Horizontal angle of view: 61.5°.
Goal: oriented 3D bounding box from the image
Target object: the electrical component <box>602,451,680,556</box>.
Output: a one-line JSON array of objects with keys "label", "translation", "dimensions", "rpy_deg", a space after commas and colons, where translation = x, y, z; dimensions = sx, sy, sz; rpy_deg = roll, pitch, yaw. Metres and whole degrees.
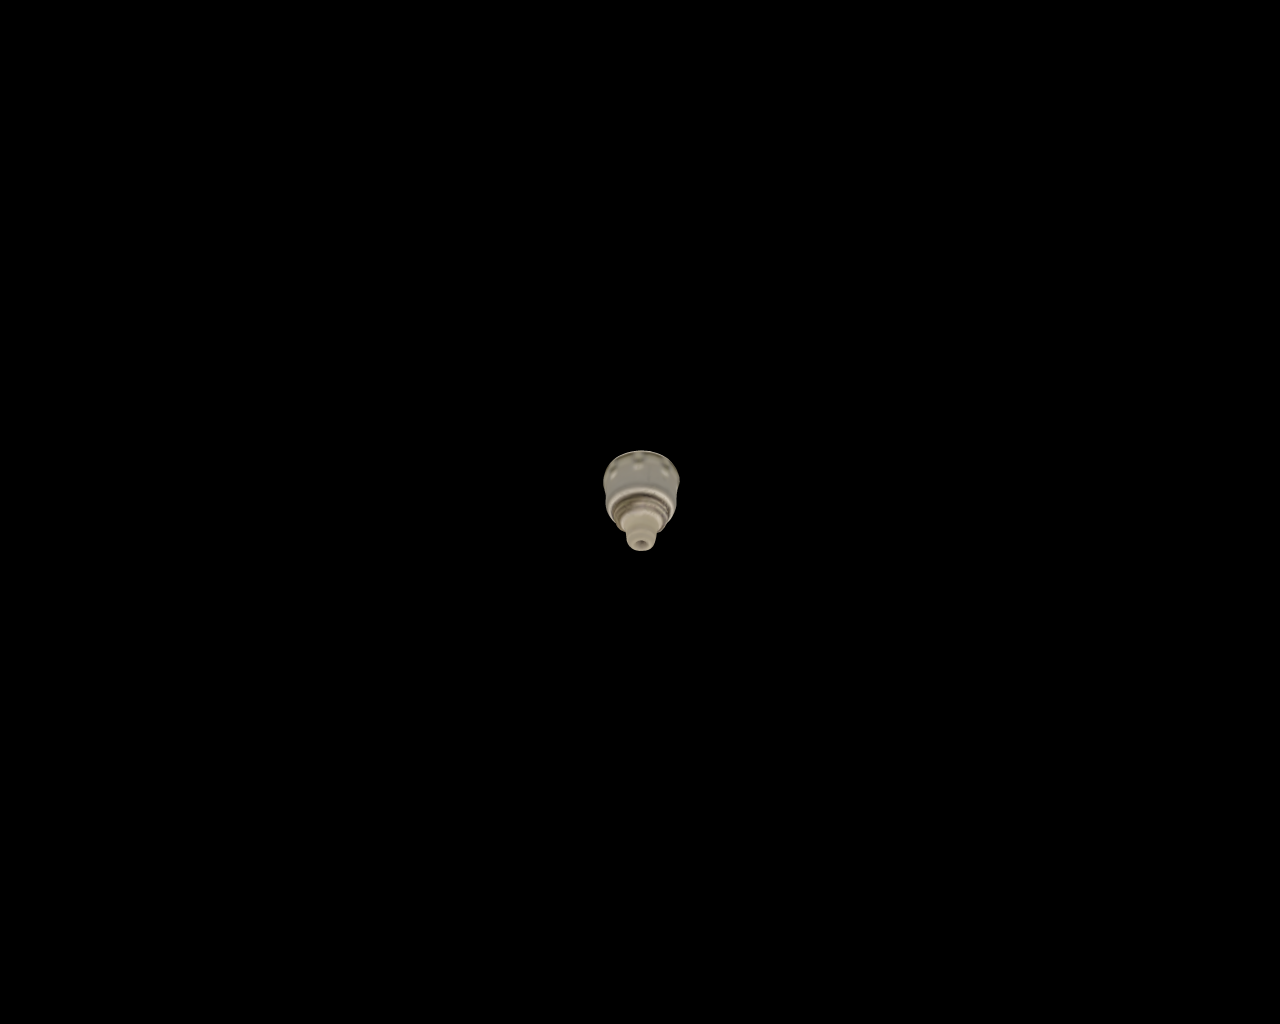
[{"label": "electrical component", "translation": [0.001, -0.003, 0.650], "dimensions": [0.048, 0.062, 0.048], "rpy_deg": [0, -42, 0]}]
